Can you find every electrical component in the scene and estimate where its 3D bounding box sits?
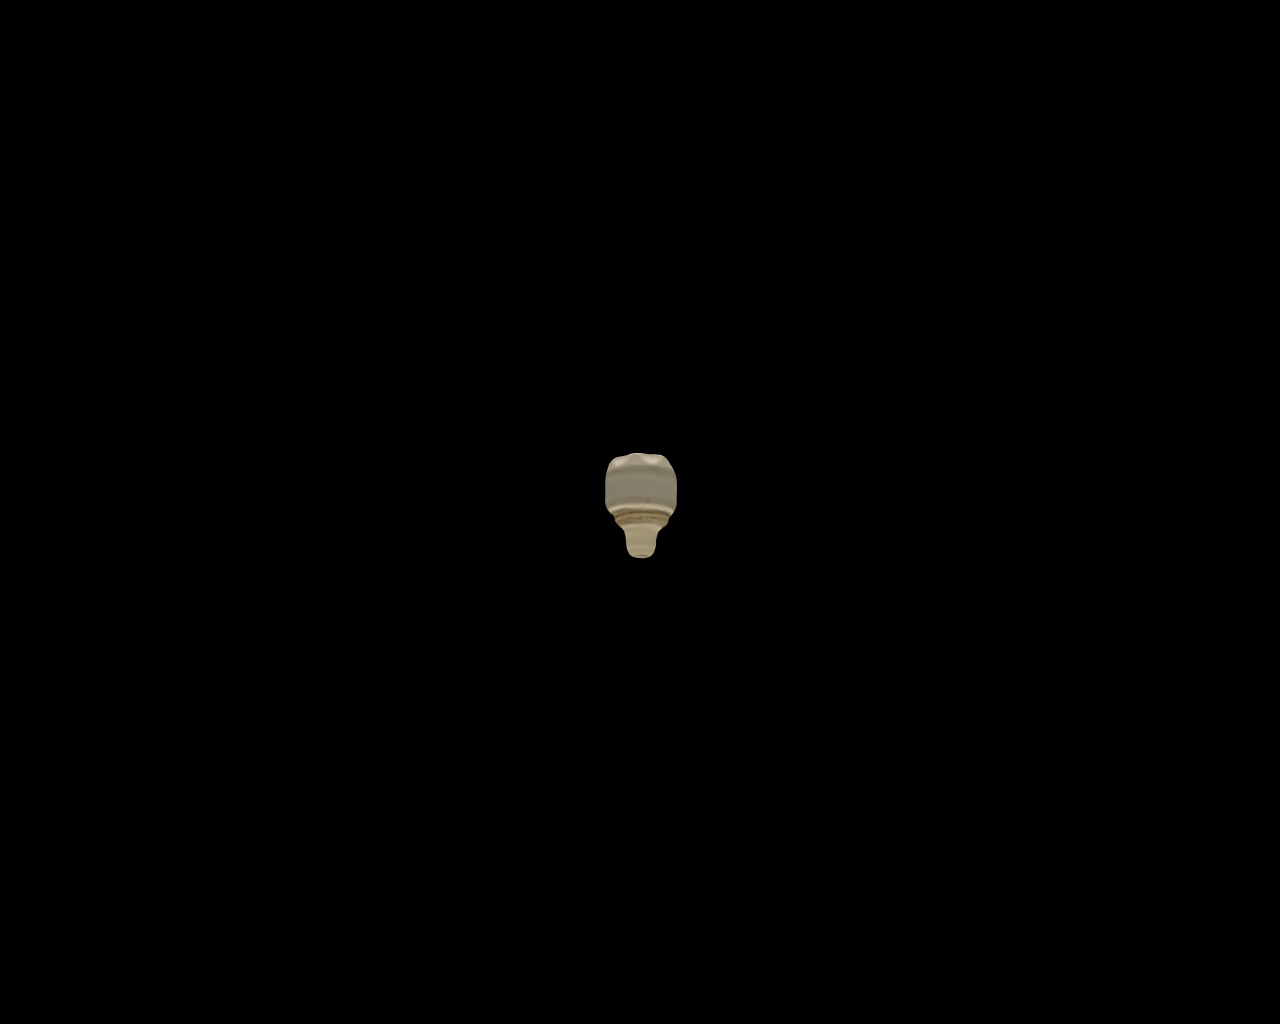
[{"bbox_3d":[0.001,-0.003,0.650,0.043,0.062,0.043,0,-14,0],"label":"electrical component"}]
